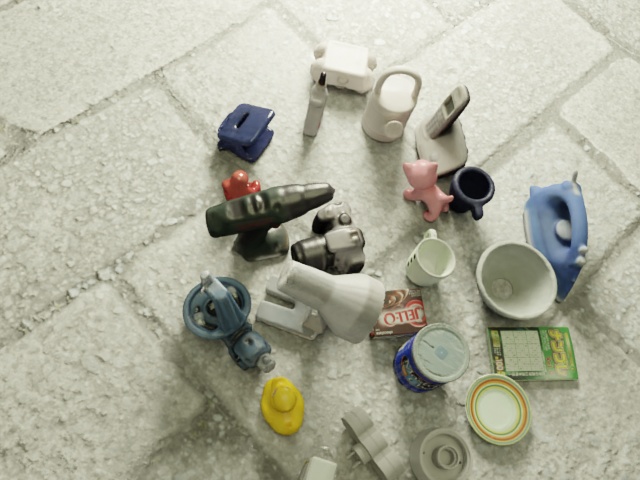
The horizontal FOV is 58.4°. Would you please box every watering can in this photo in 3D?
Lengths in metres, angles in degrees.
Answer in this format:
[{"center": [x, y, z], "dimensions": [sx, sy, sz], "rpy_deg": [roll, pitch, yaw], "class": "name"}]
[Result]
[{"center": [0.159, -0.294, 1.220], "dimensions": [0.101, 0.194, 0.173], "rpy_deg": [-13, 70, -13], "class": "watering can"}]

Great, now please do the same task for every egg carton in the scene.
[{"center": [0.054, -0.396, 1.313], "dimensions": [0.150, 0.069, 0.107], "rpy_deg": [10, 67, -5], "class": "egg carton"}]

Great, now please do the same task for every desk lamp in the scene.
[{"center": [-0.004, 0.111, 1.019], "dimensions": [0.203, 0.213, 0.118], "rpy_deg": [19, 66, -1], "class": "desk lamp"}]

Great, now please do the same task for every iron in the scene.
[{"center": [0.514, -0.012, 1.190], "dimensions": [0.119, 0.141, 0.258], "rpy_deg": [2, 68, -8], "class": "iron"}]

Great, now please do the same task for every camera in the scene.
[{"center": [0.010, 0.004, 1.126], "dimensions": [0.137, 0.101, 0.143], "rpy_deg": [-14, 71, -14], "class": "camera"}]

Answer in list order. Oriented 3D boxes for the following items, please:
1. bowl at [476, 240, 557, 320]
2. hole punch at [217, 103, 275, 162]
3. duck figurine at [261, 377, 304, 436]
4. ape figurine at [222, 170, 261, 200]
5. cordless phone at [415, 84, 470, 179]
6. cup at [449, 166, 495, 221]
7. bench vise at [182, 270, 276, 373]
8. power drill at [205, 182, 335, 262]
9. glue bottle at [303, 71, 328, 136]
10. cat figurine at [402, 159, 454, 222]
[{"center": [0.387, 0.090, 1.165], "dimensions": [0.167, 0.074, 0.167], "rpy_deg": [3, 68, -8], "class": "bowl"}, {"center": [-0.157, -0.234, 1.202], "dimensions": [0.101, 0.091, 0.109], "rpy_deg": [29, 67, 4], "class": "hole punch"}, {"center": [-0.063, 0.289, 1.007], "dimensions": [0.077, 0.086, 0.104], "rpy_deg": [-14, 71, -14], "class": "duck figurine"}, {"center": [-0.159, -0.107, 1.150], "dimensions": [0.078, 0.092, 0.076], "rpy_deg": [19, 66, -1], "class": "ape figurine"}, {"center": [0.275, -0.228, 1.216], "dimensions": [0.094, 0.185, 0.147], "rpy_deg": [-8, 69, -11], "class": "cordless phone"}, {"center": [0.314, -0.084, 1.213], "dimensions": [0.092, 0.095, 0.117], "rpy_deg": [-4, 69, -10], "class": "cup"}, {"center": [-0.146, 0.129, 0.986], "dimensions": [0.207, 0.219, 0.121], "rpy_deg": [29, 67, 4], "class": "bench vise"}, {"center": [-0.095, -0.035, 1.067], "dimensions": [0.230, 0.208, 0.075], "rpy_deg": [-12, 70, -13], "class": "power drill"}, {"center": [-0.005, -0.295, 1.206], "dimensions": [0.037, 0.173, 0.078], "rpy_deg": [14, 67, -3], "class": "glue bottle"}, {"center": [0.227, -0.116, 1.200], "dimensions": [0.067, 0.117, 0.127], "rpy_deg": [-41, 79, -21], "class": "cat figurine"}]
